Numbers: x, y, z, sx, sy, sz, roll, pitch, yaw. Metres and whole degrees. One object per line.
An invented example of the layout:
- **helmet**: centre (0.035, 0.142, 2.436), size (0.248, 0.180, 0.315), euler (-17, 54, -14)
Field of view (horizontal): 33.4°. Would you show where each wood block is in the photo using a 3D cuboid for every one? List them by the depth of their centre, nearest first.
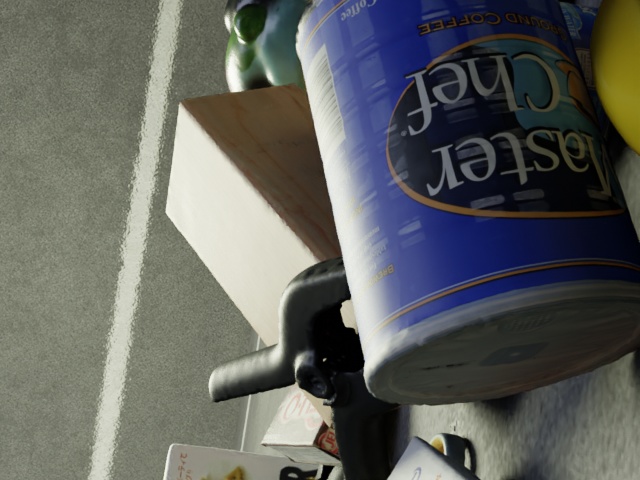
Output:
- **wood block**: centre (-0.004, 0.001, 0.638), size (0.206, 0.090, 0.091), euler (48, 139, 38)

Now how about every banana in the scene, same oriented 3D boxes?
- **banana**: centre (0.118, -0.050, 0.318), size (0.069, 0.037, 0.198), euler (-63, 10, 5)

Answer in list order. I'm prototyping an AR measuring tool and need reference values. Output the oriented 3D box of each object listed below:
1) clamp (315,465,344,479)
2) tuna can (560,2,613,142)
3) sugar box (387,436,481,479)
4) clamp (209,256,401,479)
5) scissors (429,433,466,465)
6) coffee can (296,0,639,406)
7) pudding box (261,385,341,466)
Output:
- **clamp**: centre (0.010, 0.208, 0.893), size (0.164, 0.036, 0.210), euler (-94, 18, -68)
- **tuna can**: centre (0.101, -0.063, 0.475), size (0.086, 0.033, 0.086), euler (-172, 91, -83)
- **sugar box**: centre (0.023, 0.181, 0.477), size (0.176, 0.048, 0.093), euler (-54, 13, -3)
- **clamp**: centre (0.014, 0.072, 0.527), size (0.039, 0.120, 0.172), euler (-47, -6, -41)
- **scissors**: centre (0.057, 0.161, 0.641), size (0.202, 0.016, 0.096), euler (139, 141, -80)
- **coffee can**: centre (0.053, -0.023, 0.387), size (0.103, 0.102, 0.140), euler (111, 150, -63)
- **pudding box**: centre (0.006, 0.125, 0.813), size (0.090, 0.039, 0.114), euler (-61, 13, -20)
